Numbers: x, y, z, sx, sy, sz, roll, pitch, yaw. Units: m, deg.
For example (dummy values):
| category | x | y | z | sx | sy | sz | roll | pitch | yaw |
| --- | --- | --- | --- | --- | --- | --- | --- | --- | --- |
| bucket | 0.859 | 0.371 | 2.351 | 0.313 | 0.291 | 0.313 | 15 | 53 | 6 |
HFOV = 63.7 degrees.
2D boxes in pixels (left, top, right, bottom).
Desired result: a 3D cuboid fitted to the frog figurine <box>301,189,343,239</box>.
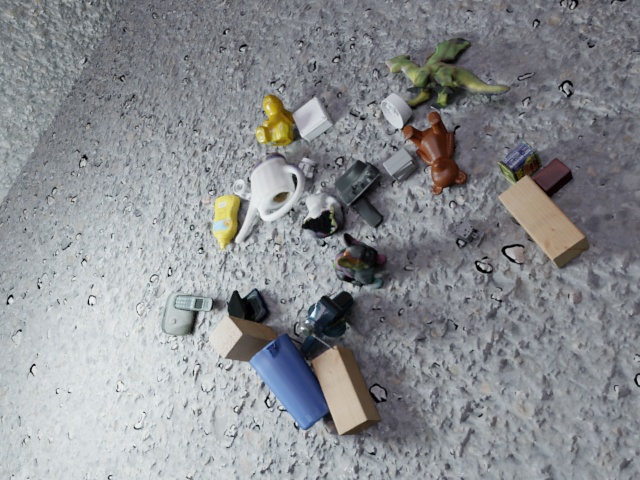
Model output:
| category | x | y | z | sx | sy | sz | roll | pitch | yaw |
| --- | --- | --- | --- | --- | --- | --- | --- | --- | --- |
| frog figurine | 0.005 | -0.081 | 1.609 | 0.136 | 0.122 | 0.162 | -50 | 18 | 17 |

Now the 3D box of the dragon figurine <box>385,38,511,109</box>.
| category | x | y | z | sx | sy | sz | roll | pitch | yaw |
| --- | --- | --- | --- | --- | --- | --- | --- | --- | --- |
| dragon figurine | 0.377 | -0.514 | 1.534 | 0.411 | 0.120 | 0.246 | 7 | 68 | 33 |

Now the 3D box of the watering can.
| category | x | y | z | sx | sy | sz | roll | pitch | yaw |
| --- | --- | --- | --- | --- | --- | --- | --- | --- | --- |
| watering can | -0.188 | -0.152 | 1.741 | 0.343 | 0.103 | 0.229 | -35 | 56 | 26 |
